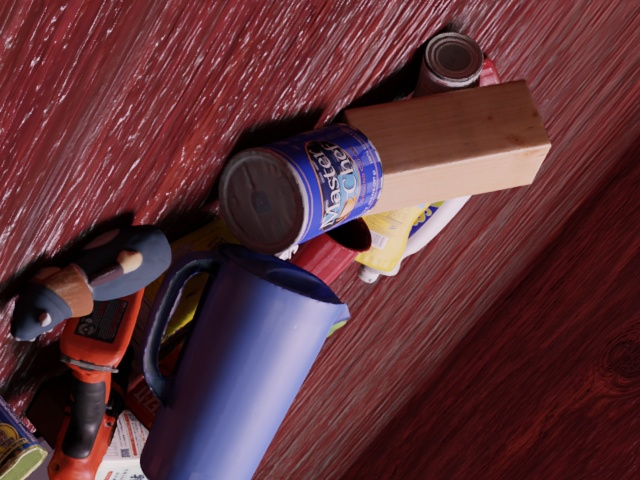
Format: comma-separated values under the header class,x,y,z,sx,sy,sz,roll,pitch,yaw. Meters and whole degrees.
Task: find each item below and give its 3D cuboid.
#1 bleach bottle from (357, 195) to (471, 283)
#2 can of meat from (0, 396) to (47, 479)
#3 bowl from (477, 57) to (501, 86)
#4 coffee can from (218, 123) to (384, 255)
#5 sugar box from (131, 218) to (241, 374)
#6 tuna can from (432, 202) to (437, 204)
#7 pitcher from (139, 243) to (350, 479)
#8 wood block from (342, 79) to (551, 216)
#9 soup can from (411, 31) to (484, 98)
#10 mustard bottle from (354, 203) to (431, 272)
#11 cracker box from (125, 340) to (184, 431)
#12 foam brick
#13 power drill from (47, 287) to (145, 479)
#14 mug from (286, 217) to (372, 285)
class,x,y,z,sx,sy,sz,roll,pitch,yaw
bleach bottle,0.128,-0.030,1.466,0.067,0.103,0.251,-23,152,-51
can of meat,-0.309,0.192,0.956,0.102,0.084,0.057,-42,164,-11
bowl,0.195,-0.146,1.342,0.055,0.162,0.162,-6,178,22
coffee can,-0.017,-0.053,1.047,0.140,0.103,0.103,-25,154,-52
sugar box,-0.147,0.061,1.110,0.093,0.048,0.176,-32,158,-40
tuna can,0.132,-0.089,1.362,0.086,0.086,0.033,-48,162,11
pitcher,-0.091,0.130,1.030,0.243,0.149,0.144,-65,162,8
wood block,0.131,-0.101,1.164,0.206,0.090,0.091,-11,155,-10
soup can,0.142,-0.178,1.199,0.068,0.068,0.102,-39,163,-20
mustard bottle,0.091,-0.061,1.310,0.192,0.096,0.058,-61,-165,15
cracker box,-0.109,0.132,1.188,0.213,0.072,0.164,-44,168,-9
foam brick,-0.254,0.172,1.105,0.078,0.051,0.053,-22,153,-55
power drill,-0.204,0.116,0.998,0.184,0.057,0.188,-82,-175,-47
mug,-0.008,0.002,1.255,0.117,0.093,0.082,16,129,-36
